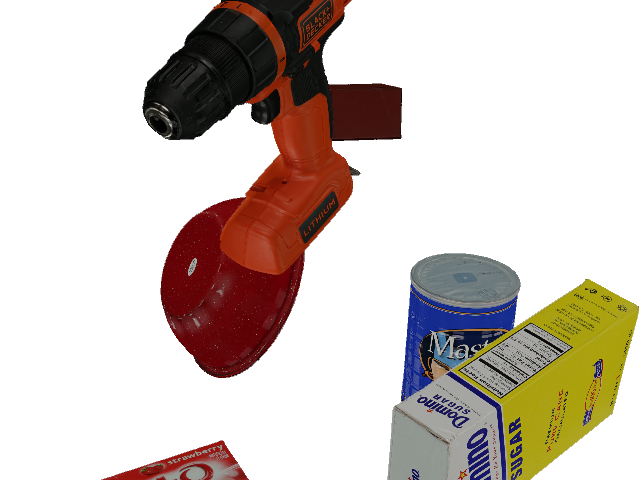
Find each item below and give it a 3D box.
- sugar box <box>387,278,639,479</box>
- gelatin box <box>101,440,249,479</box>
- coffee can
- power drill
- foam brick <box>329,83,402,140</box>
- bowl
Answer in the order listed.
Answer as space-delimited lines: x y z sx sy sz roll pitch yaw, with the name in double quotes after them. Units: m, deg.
0.114 0.100 0.626 0.048 0.093 0.175 30 44 35 "sugar box"
-0.079 0.148 0.572 0.089 0.030 0.073 -14 27 -21 "gelatin box"
0.133 0.096 1.027 0.103 0.140 0.103 2 25 -1 "coffee can"
-0.032 -0.069 0.646 0.057 0.188 0.184 25 52 23 "power drill"
0.036 -0.127 1.052 0.078 0.051 0.053 -4 14 -20 "foam brick"
-0.083 0.028 0.871 0.055 0.162 0.162 22 -13 -34 "bowl"
